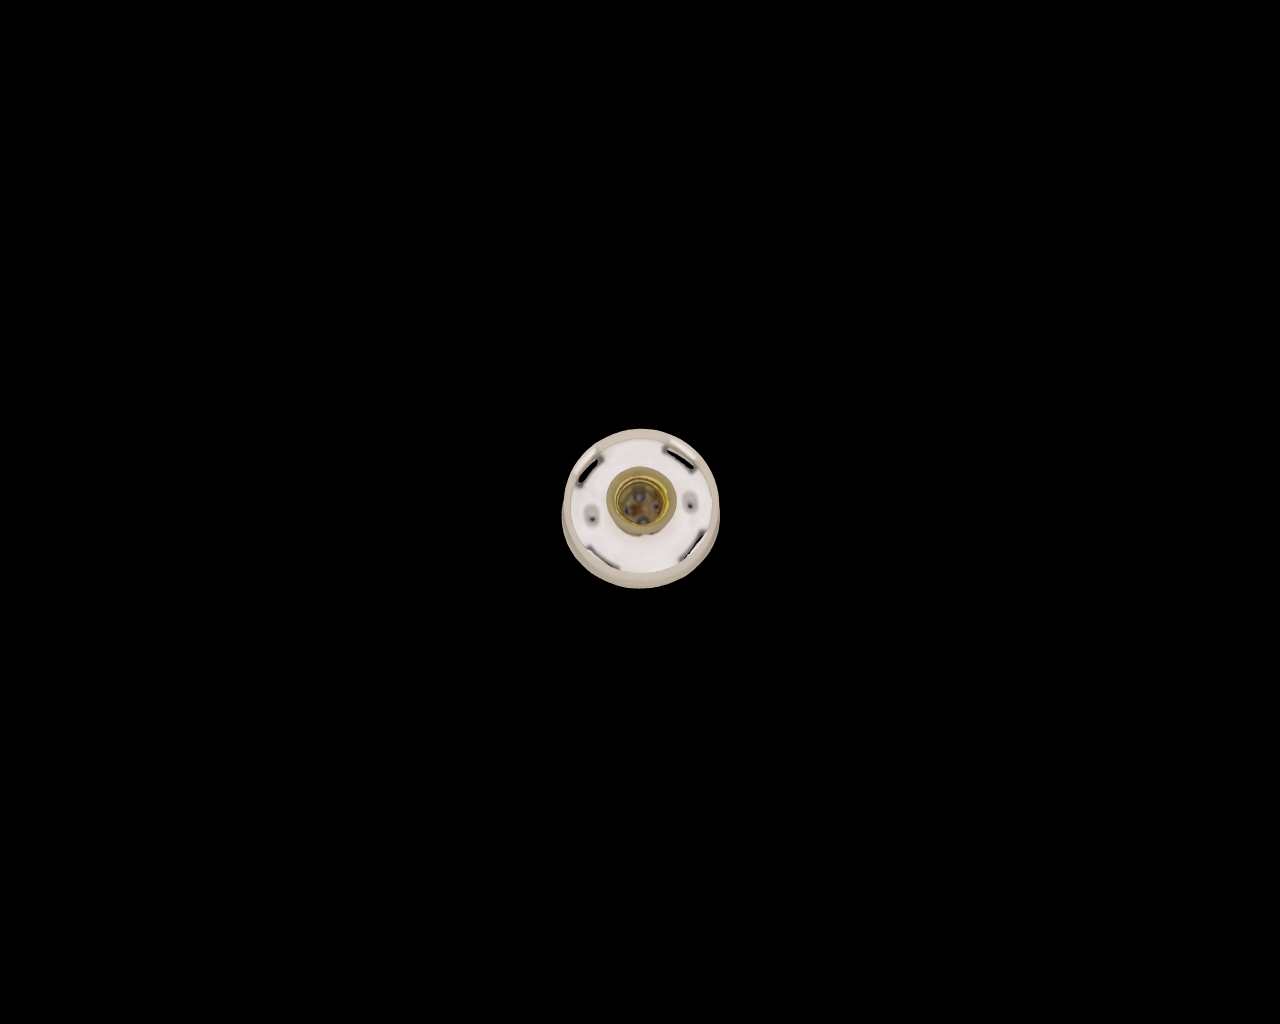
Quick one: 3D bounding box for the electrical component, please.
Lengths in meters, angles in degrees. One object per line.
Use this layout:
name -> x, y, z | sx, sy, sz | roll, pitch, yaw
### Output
electrical component -> 0.001, -0.003, 0.650 | 0.099, 0.099, 0.064 | 0, -12, 0
